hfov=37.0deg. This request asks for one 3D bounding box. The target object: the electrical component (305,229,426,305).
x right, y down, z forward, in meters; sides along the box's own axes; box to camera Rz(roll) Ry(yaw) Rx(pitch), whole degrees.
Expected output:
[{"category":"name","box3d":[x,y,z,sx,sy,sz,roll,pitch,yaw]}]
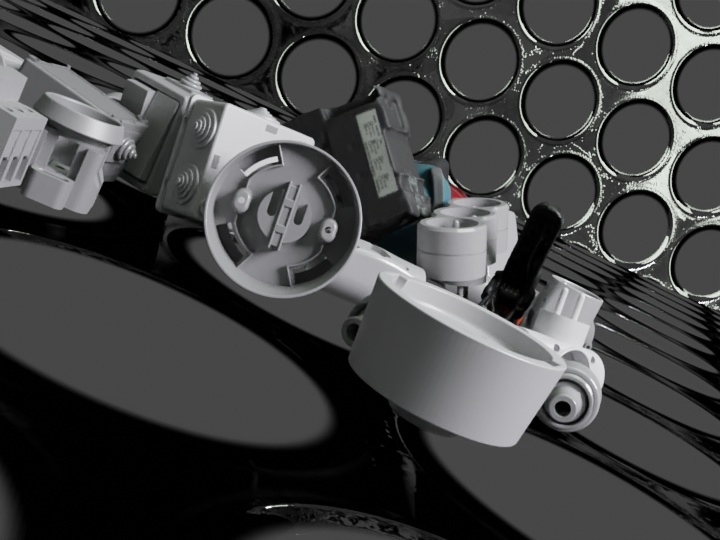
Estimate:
[{"category":"electrical component","box3d":[0.000,0.000,0.790,0.077,0.043,0.079,23,9,-17]}]

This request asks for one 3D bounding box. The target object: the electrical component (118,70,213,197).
[{"category":"electrical component","box3d":[-0.152,-0.109,0.827,0.062,0.096,0.061,31,11,28]}]

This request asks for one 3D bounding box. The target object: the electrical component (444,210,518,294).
[{"category":"electrical component","box3d":[0.114,-0.014,1.022,0.048,0.099,0.100,-9,-9,28]}]

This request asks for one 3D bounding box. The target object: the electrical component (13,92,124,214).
[{"category":"electrical component","box3d":[-0.182,-0.074,0.667,0.058,0.057,0.078,24,9,-12]}]

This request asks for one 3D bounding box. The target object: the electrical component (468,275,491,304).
[{"category":"electrical component","box3d":[0.114,0.028,0.941,0.055,0.045,0.045,28,9,12]}]

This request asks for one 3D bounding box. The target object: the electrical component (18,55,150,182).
[{"category":"electrical component","box3d":[-0.202,-0.100,0.768,0.096,0.061,0.062,35,10,8]}]

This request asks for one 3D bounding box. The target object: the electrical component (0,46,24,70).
[{"category":"electrical component","box3d":[-0.283,-0.144,0.776,0.062,0.061,0.096,32,11,35]}]

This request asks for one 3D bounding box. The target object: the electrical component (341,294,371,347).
[{"category":"electrical component","box3d":[0.013,0.034,0.631,0.048,0.048,0.062,30,17,28]}]

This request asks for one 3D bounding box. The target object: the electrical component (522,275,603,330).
[{"category":"electrical component","box3d":[0.149,0.045,0.833,0.043,0.077,0.079,26,9,2]}]

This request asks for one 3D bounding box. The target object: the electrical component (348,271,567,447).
[{"category":"electrical component","box3d":[0.045,0.052,0.561,0.108,0.060,0.108,25,9,-4]}]

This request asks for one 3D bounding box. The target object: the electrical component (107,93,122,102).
[{"category":"electrical component","box3d":[-0.221,-0.138,0.974,0.043,0.043,0.081,24,9,-11]}]

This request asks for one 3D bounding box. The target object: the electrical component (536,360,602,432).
[{"category":"electrical component","box3d":[0.130,0.082,0.681,0.043,0.043,0.062,27,10,11]}]

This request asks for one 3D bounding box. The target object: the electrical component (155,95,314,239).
[{"category":"electrical component","box3d":[-0.088,-0.070,0.778,0.100,0.099,0.048,18,-1,-41]}]

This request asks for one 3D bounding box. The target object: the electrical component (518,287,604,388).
[{"category":"electrical component","box3d":[0.138,0.052,0.758,0.077,0.079,0.044,19,2,-38]}]

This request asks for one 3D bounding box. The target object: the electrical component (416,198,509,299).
[{"category":"electrical component","box3d":[0.081,-0.009,0.841,0.052,0.073,0.138,5,15,17]}]

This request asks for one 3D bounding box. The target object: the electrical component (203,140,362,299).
[{"category":"electrical component","box3d":[-0.049,-0.034,0.691,0.099,0.099,0.064,25,3,-4]}]
